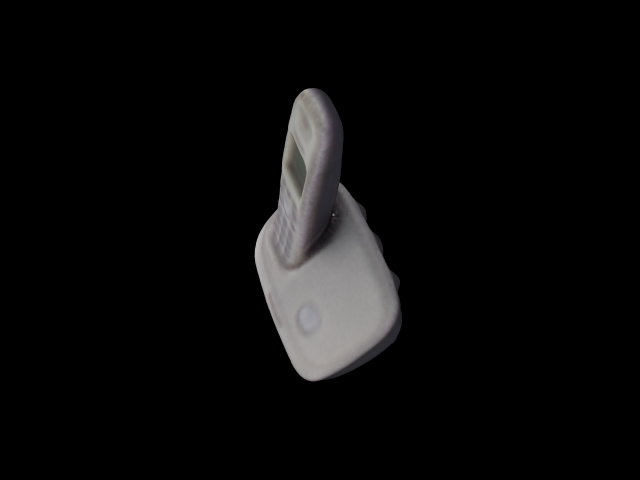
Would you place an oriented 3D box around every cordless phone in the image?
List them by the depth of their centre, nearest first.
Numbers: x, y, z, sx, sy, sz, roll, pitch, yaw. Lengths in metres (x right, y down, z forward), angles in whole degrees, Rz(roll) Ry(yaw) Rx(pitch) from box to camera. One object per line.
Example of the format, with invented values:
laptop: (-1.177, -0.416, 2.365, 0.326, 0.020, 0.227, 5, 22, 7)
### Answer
cordless phone: (0.004, 0.001, 0.400, 0.094, 0.185, 0.147, -20, 59, -12)
